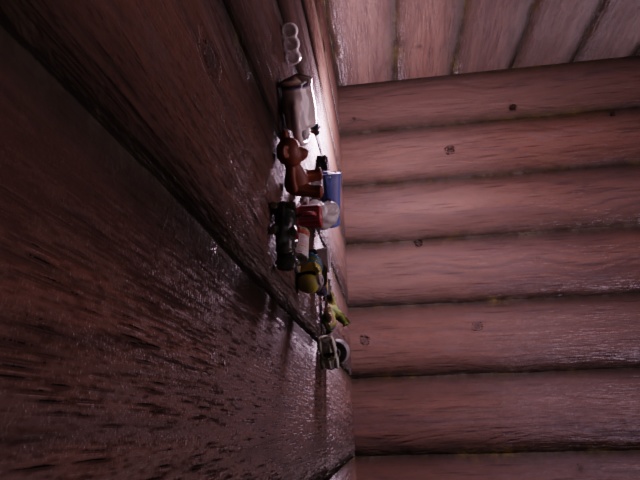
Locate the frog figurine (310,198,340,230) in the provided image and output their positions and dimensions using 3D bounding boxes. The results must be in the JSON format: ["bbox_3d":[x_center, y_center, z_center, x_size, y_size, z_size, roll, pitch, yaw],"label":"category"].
[{"bbox_3d":[0.006,-0.098,1.937,0.159,0.137,0.123,-6,75,-84],"label":"frog figurine"}]

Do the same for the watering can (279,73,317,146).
[{"bbox_3d":[-0.061,-0.435,1.695,0.354,0.104,0.221,-76,160,-66],"label":"watering can"}]

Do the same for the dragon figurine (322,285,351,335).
[{"bbox_3d":[0.038,0.281,2.252,0.406,0.122,0.245,64,6,-77],"label":"dragon figurine"}]
